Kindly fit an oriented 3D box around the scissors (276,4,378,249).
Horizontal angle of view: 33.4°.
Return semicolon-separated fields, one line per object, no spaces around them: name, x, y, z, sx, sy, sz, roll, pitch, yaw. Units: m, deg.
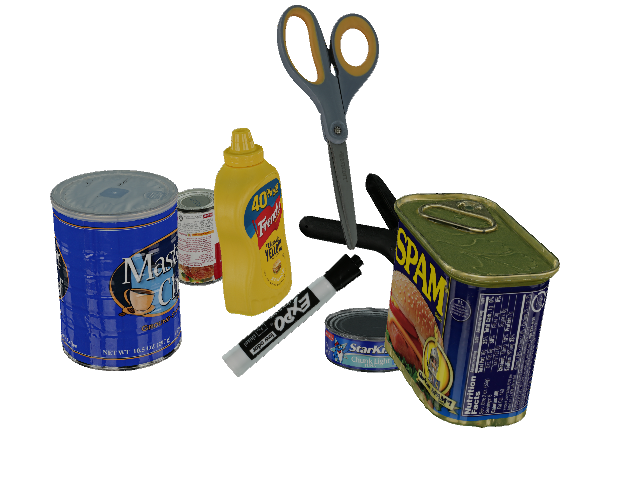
scissors;0.026;-0.101;0.873;0.096;0.202;0.016;-22;-1;-23

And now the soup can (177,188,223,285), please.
soup can;-0.151;-0.005;1.311;0.068;0.102;0.068;-1;26;0

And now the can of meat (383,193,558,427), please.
can of meat;0.071;0.033;0.536;0.057;0.084;0.102;-3;24;-16

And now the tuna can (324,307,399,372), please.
tuna can;0.046;0.090;0.965;0.086;0.034;0.086;1;14;0

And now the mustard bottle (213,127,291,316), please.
mustard bottle;-0.073;-0.024;1.119;0.058;0.192;0.096;8;26;28

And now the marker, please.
marker;-0.018;0.052;0.760;0.121;0.020;0.020;-40;4;-5

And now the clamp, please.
clamp;0.088;0.000;1.266;0.210;0.036;0.164;36;41;25

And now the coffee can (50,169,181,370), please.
coffee can;-0.169;0.023;0.895;0.103;0.140;0.103;1;23;-1
